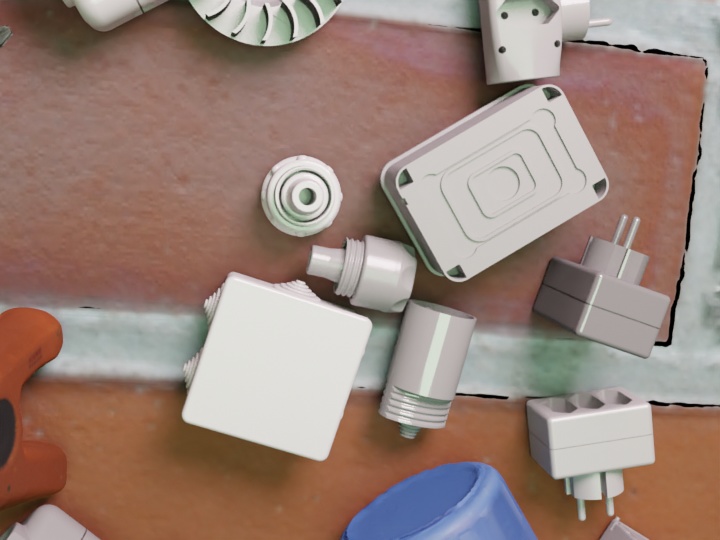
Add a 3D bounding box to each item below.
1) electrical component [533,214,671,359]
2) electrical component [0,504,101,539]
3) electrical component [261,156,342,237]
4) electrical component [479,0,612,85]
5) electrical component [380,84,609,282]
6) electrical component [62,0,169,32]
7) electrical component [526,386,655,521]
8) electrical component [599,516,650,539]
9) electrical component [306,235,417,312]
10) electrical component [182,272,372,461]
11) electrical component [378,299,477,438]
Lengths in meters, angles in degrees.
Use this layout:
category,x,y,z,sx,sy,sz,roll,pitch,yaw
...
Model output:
category,x,y,z,sx,sy,sz,roll,pitch,yaw
electrical component,0.148,0.003,0.641,0.047,0.083,0.075,19,94,-10
electrical component,-0.189,0.183,0.607,0.059,0.095,0.054,41,122,-11
electrical component,-0.032,-0.042,0.619,0.048,0.062,0.048,0,94,-7
electrical component,0.110,-0.152,0.635,0.079,0.043,0.077,-8,98,-7
electrical component,0.077,-0.052,0.636,0.113,0.057,0.078,-31,100,-3
electrical component,-0.148,-0.183,0.588,0.059,0.054,0.095,-28,100,-4
electrical component,0.145,0.119,0.673,0.066,0.047,0.076,-7,98,-7
electrical component,0.193,0.214,0.685,0.096,0.062,0.061,32,92,-11
electrical component,0.000,0.000,0.639,0.062,0.043,0.043,12,95,-8
electrical component,-0.050,0.054,0.636,0.100,0.048,0.099,18,94,-10
electrical component,0.039,0.062,0.653,0.043,0.043,0.081,14,95,-10
